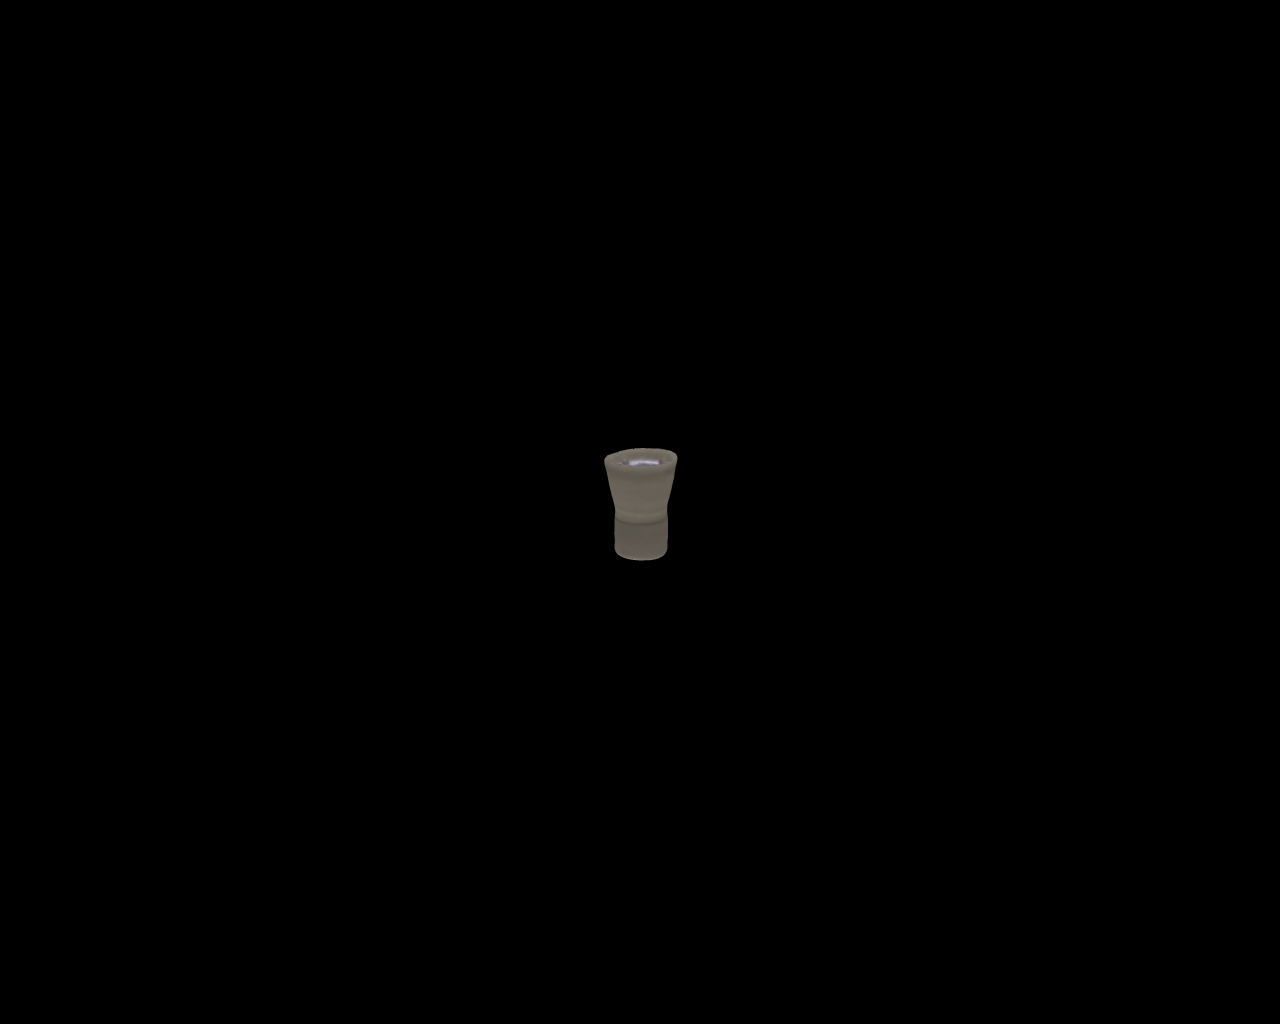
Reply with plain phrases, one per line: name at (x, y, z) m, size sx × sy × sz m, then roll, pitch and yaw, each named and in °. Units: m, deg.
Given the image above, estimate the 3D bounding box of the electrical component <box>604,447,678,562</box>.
electrical component at (0.001, -0.003, 0.650) m, size 0.044 × 0.065 × 0.044 m, roll 0°, pitch 18°, yaw 0°
